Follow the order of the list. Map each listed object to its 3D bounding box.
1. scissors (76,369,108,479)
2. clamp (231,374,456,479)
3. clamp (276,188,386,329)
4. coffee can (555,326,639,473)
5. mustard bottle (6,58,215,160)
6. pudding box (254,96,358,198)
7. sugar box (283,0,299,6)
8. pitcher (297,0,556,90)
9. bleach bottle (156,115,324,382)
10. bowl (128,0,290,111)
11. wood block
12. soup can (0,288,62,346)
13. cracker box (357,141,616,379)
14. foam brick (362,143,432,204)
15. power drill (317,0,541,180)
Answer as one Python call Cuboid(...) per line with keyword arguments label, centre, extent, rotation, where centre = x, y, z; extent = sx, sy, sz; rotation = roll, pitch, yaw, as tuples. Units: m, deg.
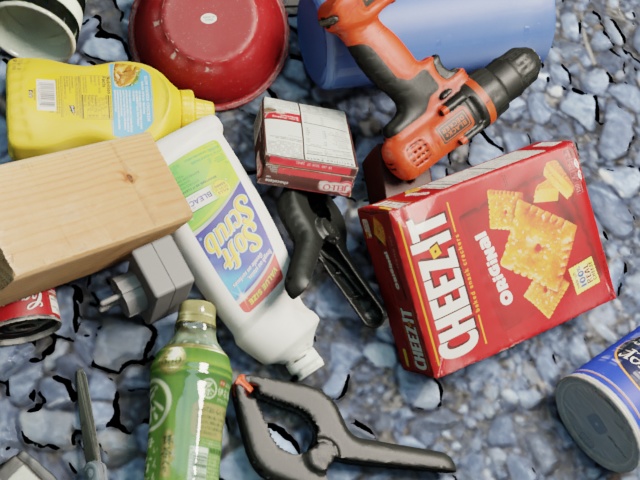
Cuboid(label="scissors", centre=(-0.172, 0.197, 0.875), extent=(0.016, 0.096, 0.202), rotation=(19, 61, -47))
Cuboid(label="clamp", centre=(0.010, 0.190, 0.944), extent=(0.164, 0.036, 0.210), rotation=(-38, 82, -24))
Cuboid(label="clamp", centre=(-0.006, 0.001, 0.983), extent=(0.120, 0.039, 0.171), rotation=(23, 36, -52))
Cuboid(label="coffee can", centre=(0.308, 0.138, 1.006), extent=(0.140, 0.103, 0.103), rotation=(-29, 79, -23))
Cuboid(label="mustard bottle", centre=(-0.195, -0.122, 1.001), extent=(0.191, 0.058, 0.096), rotation=(-1, 65, -14))
Cuboid(label="pudding box", centre=(-0.015, -0.090, 1.020), extent=(0.090, 0.039, 0.113), rotation=(9, 36, -12))
Cuboid(label="sugar box", centre=(-0.001, -0.298, 1.129), extent=(0.176, 0.048, 0.093), rotation=(-7, 71, -18))
Cuboid(label="pitcher", centre=(0.104, -0.233, 1.081), extent=(0.242, 0.145, 0.149), rotation=(-11, 73, -15))
Cuboid(label="bleach bottle", centre=(-0.071, 0.014, 0.980), extent=(0.102, 0.068, 0.251), rotation=(-31, 82, -22))
Cuboid(label="bowl", centre=(-0.107, -0.210, 1.038), extent=(0.162, 0.055, 0.162), rotation=(1, 84, -5))
Cuboid(label="wood block", centre=(-0.214, -0.016, 0.877), extent=(0.205, 0.090, 0.091), rotation=(-23, 83, -54))
Cuboid(label="soup can", centre=(-0.265, 0.032, 0.918), extent=(0.068, 0.069, 0.102), rotation=(-10, 71, -18))
Cuboid(label="cracker box", centre=(0.161, 0.014, 1.003), extent=(0.213, 0.072, 0.164), rotation=(-21, 100, -22))
Cuboid(label="foam brick", centre=(0.078, -0.052, 1.049), extent=(0.053, 0.051, 0.078), rotation=(-3, 70, -17))
Cuboid(label="power drill", centre=(0.101, -0.176, 0.998), extent=(0.184, 0.057, 0.187), rotation=(-39, 105, -12))
